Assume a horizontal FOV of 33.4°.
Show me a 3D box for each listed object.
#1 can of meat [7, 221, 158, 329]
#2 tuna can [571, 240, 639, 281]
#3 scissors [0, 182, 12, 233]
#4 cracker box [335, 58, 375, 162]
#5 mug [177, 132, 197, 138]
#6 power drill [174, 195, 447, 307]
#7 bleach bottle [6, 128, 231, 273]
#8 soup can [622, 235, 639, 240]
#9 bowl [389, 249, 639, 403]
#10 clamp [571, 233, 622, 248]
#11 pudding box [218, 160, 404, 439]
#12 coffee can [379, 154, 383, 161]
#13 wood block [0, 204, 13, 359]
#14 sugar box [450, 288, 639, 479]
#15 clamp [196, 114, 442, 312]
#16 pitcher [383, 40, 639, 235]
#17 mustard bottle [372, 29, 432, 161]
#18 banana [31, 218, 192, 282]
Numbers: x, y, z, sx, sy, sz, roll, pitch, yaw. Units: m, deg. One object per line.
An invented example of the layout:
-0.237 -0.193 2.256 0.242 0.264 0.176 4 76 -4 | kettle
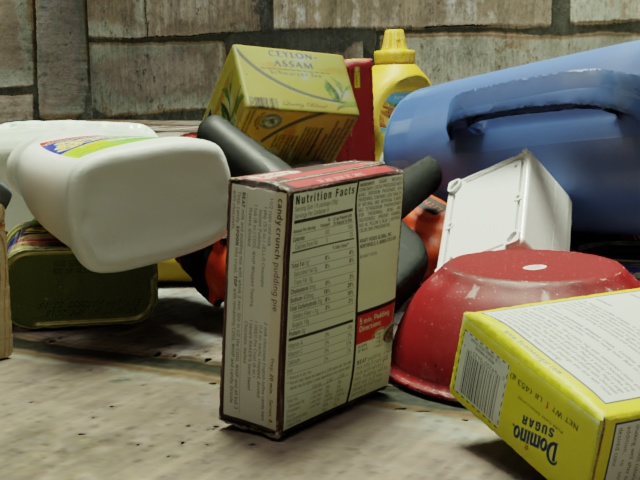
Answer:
-0.156 0.022 0.693 0.102 0.057 0.084 -3 12 -12 | can of meat
0.209 0.023 0.712 0.086 0.034 0.086 -1 9 0 | tuna can
-0.240 -0.028 0.684 0.096 0.016 0.202 20 -13 -15 | scissors
-0.006 -0.091 1.032 0.072 0.164 0.214 -5 10 -12 | cracker box
-0.112 -0.050 1.068 0.082 0.093 0.117 14 48 41 | mug
-0.005 0.001 0.712 0.187 0.057 0.185 -9 28 -32 | power drill
-0.153 -0.038 0.688 0.102 0.068 0.251 -14 16 -29 | bleach bottle
0.276 -0.002 0.752 0.068 0.068 0.102 -9 12 -42 | soup can
0.110 0.039 0.556 0.162 0.055 0.162 -1 10 0 | bowl
0.169 0.000 0.816 0.171 0.039 0.120 -14 18 -29 | clamp
-0.003 0.023 0.486 0.039 0.113 0.089 10 14 36 | pudding box
0.129 -0.053 0.971 0.102 0.103 0.140 -5 10 -24 | coffee can
-0.279 0.018 0.622 0.206 0.090 0.090 7 11 40 | wood block
0.153 0.056 0.445 0.176 0.048 0.093 -3 23 -26 | sugar box
0.001 -0.015 0.624 0.164 0.036 0.210 12 28 -6 | clamp
0.156 -0.068 0.738 0.243 0.149 0.144 -1 33 46 | pitcher
0.075 -0.112 1.060 0.096 0.192 0.058 -9 12 -40 | mustard bottle
-0.111 0.011 0.778 0.197 0.037 0.070 3 -7 -14 | banana
